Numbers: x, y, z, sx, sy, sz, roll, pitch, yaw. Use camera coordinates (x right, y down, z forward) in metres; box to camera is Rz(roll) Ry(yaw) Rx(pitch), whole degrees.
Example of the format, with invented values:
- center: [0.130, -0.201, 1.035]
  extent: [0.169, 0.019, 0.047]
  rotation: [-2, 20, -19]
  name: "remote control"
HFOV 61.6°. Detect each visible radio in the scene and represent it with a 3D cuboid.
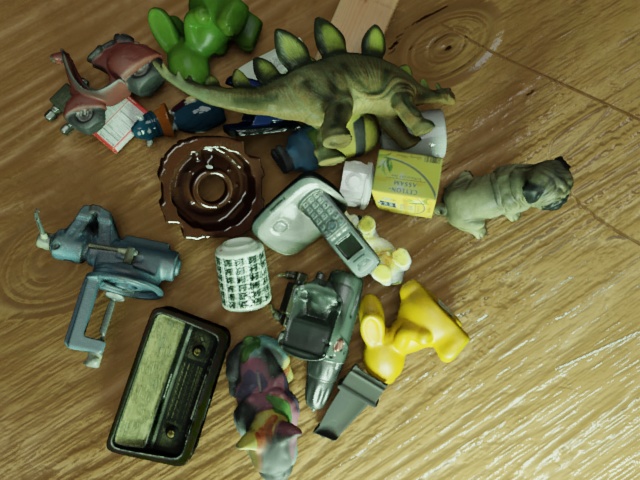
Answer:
- center: [-0.234, 0.231, 0.857]
  extent: [0.131, 0.073, 0.229]
  rotation: [18, 85, -3]
  name: "radio"

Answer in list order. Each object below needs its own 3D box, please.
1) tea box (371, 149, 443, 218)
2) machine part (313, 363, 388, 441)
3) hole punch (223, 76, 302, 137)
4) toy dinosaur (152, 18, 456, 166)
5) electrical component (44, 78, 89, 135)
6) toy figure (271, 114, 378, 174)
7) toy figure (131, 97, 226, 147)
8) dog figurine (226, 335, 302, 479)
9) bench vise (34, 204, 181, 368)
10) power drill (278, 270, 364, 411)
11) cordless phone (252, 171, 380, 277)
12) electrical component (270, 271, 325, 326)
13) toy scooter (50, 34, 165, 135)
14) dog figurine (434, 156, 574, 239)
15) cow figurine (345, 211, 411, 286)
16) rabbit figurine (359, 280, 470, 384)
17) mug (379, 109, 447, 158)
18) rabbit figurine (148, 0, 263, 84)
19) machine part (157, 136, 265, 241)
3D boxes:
- center: [0.139, -0.085, 0.852]
  extent: [0.098, 0.169, 0.068]
  rotation: [9, 86, 12]
  name: "tea box"
- center: [0.045, 0.269, 0.873]
  extent: [0.084, 0.039, 0.139]
  rotation: [33, 104, -16]
  name: "machine part"
- center: [-0.094, -0.213, 0.851]
  extent: [0.116, 0.142, 0.092]
  rotation: [-6, 104, -17]
  name: "hole punch"
- center: [0.010, -0.214, 0.784]
  extent: [0.471, 0.105, 0.198]
  rotation: [-10, 76, -26]
  name: "toy dinosaur"
- center: [-0.413, -0.225, 0.901]
  extent: [0.063, 0.021, 0.094]
  rotation: [41, 83, -1]
  name: "electrical component"
- center: [0.011, -0.162, 0.899]
  extent: [0.180, 0.082, 0.089]
  rotation: [-29, 123, -13]
  name: "toy figure"
- center: [-0.236, -0.200, 0.894]
  extent: [0.154, 0.058, 0.064]
  rotation: [-14, 102, -7]
  name: "toy figure"
- center: [-0.082, 0.243, 0.797]
  extent: [0.108, 0.219, 0.191]
  rotation: [-9, 88, -8]
  name: "dog figurine"
- center: [-0.341, 0.070, 0.829]
  extent: [0.223, 0.129, 0.240]
  rotation: [17, 68, -19]
  name: "bench vise"
- center: [0.006, 0.151, 0.819]
  extent: [0.086, 0.207, 0.232]
  rotation: [14, 78, 22]
  name: "power drill"
- center: [-0.002, -0.002, 0.843]
  extent: [0.146, 0.089, 0.184]
  rotation: [-40, 83, 21]
  name: "cordless phone"
- center: [-0.039, 0.097, 0.899]
  extent: [0.078, 0.045, 0.102]
  rotation: [13, 87, -32]
  name: "electrical component"
- center: [-0.347, -0.267, 0.854]
  extent: [0.184, 0.075, 0.135]
  rotation: [-40, 89, -10]
  name: "toy scooter"
- center: [0.286, -0.073, 0.861]
  extent: [0.172, 0.190, 0.121]
  rotation: [-26, 89, -4]
  name: "dog figurine"
- center: [0.075, 0.007, 0.897]
  extent: [0.068, 0.098, 0.167]
  rotation: [-45, 71, -3]
  name: "cow figurine"
- center: [0.131, 0.159, 0.872]
  extent: [0.162, 0.122, 0.173]
  rotation: [38, 105, -12]
  name: "rabbit figurine"
- center: [0.156, -0.164, 0.914]
  extent: [0.107, 0.080, 0.109]
  rotation: [-3, 77, 5]
  name: "mug"
- center: [-0.203, -0.330, 0.881]
  extent: [0.159, 0.121, 0.170]
  rotation: [32, 99, 2]
  name: "rabbit figurine"
- center: [-0.174, -0.084, 0.859]
  extent: [0.179, 0.056, 0.179]
  rotation: [-7, 108, -22]
  name: "machine part"
